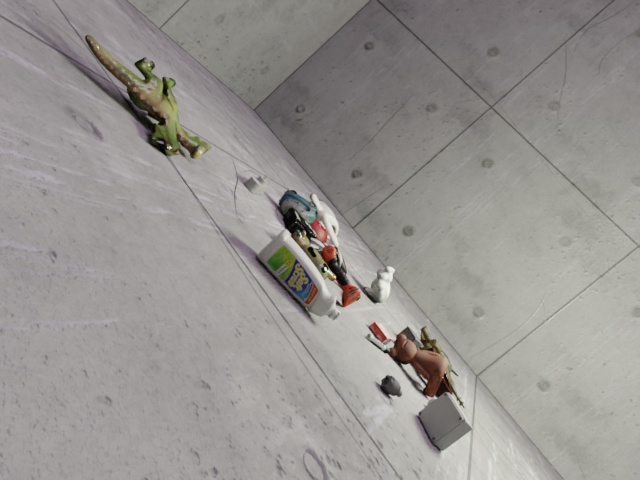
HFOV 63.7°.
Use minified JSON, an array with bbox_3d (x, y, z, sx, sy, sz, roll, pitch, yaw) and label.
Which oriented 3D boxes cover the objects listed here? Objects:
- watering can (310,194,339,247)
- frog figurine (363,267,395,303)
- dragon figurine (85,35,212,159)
[{"bbox_3d":[0.007,-0.119,2.368,0.104,0.340,0.229,-27,36,-1],"label":"watering can"},{"bbox_3d":[0.272,0.192,2.227,0.159,0.124,0.136,-40,-24,8],"label":"frog figurine"},{"bbox_3d":[-0.416,-0.323,1.302,0.121,0.247,0.406,-35,-25,13],"label":"dragon figurine"}]
